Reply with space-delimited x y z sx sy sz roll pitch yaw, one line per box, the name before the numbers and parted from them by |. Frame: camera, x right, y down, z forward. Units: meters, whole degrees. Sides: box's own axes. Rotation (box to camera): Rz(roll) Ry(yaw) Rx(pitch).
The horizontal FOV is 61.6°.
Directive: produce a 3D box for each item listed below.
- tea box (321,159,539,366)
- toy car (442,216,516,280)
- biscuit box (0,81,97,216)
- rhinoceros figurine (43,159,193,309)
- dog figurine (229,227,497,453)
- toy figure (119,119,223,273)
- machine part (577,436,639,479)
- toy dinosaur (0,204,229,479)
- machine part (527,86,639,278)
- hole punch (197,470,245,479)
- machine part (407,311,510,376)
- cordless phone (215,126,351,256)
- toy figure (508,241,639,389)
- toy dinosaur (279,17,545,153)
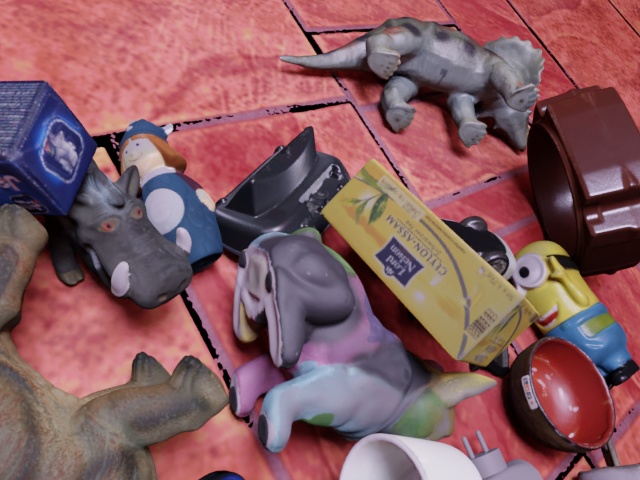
tea box | 0.090 0.019 0.447 0.170 0.068 0.098 48 10 32
toy car | 0.129 0.006 0.590 0.202 0.056 0.074 9 40 -24
biscuit box | -0.253 -0.059 0.345 0.203 0.059 0.063 3 61 12
rhinoceros figurine | -0.170 -0.024 0.406 0.190 0.112 0.073 46 47 13
dog figurine | 0.041 0.092 0.444 0.219 0.108 0.191 6 84 -29
toy figure | -0.135 -0.045 0.469 0.064 0.057 0.154 -25 77 -19
machine part | 0.302 0.299 0.494 0.079 0.079 0.243 10 57 -25
toy dinosaur | -0.158 0.142 0.319 0.471 0.105 0.198 43 57 -5
machine part | 0.327 -0.068 0.665 0.087 0.200 0.201 -15 62 9
hole punch | -0.061 0.193 0.259 0.116 0.092 0.142 -20 95 -29
machine part | 0.151 0.084 0.566 0.139 0.039 0.084 33 55 -18
cordless phone | -0.001 -0.002 0.523 0.184 0.089 0.146 48 48 -10
toy figure | 0.286 0.085 0.620 0.089 0.082 0.180 -3 54 -53
toy dinosaur | 0.151 -0.236 0.728 0.405 0.131 0.192 17 42 -15
